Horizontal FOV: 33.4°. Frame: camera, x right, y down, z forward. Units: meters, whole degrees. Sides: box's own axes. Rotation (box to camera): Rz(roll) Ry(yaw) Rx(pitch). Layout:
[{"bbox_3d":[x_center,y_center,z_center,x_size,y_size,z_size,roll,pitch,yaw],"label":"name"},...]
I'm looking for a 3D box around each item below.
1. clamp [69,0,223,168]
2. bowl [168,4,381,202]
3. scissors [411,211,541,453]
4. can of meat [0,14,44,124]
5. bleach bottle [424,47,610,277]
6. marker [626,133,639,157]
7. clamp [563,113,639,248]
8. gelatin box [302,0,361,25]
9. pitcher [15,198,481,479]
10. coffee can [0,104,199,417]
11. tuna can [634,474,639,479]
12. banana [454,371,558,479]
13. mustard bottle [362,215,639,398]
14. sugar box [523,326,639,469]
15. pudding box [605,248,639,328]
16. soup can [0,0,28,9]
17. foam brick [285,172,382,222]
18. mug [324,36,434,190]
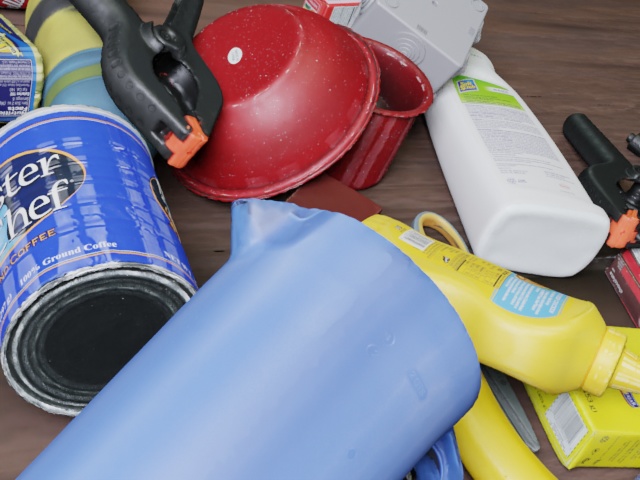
[{"bbox_3d":[-0.112,-0.120,0.652,0.120,0.039,0.171,12,43,-32],"label":"clamp"},{"bbox_3d":[-0.044,-0.106,0.714,0.162,0.055,0.162,-13,52,17],"label":"bowl"},{"bbox_3d":[0.079,0.052,0.713,0.096,0.016,0.202,8,43,-18],"label":"scissors"},{"bbox_3d":[-0.233,-0.111,0.676,0.083,0.057,0.102,-6,33,-36],"label":"can of meat"},{"bbox_3d":[0.140,-0.083,0.858,0.102,0.068,0.251,9,41,-20],"label":"bleach bottle"},{"bbox_3d":[0.326,-0.056,0.963,0.121,0.020,0.020,44,42,19],"label":"marker"},{"bbox_3d":[0.268,-0.036,0.866,0.164,0.036,0.209,24,27,6],"label":"clamp"},{"bbox_3d":[0.020,-0.175,0.886,0.089,0.073,0.030,-14,54,-37],"label":"gelatin box"},{"bbox_3d":[-0.044,0.113,0.460,0.149,0.145,0.242,33,59,23],"label":"pitcher"},{"bbox_3d":[-0.125,0.008,0.567,0.102,0.103,0.140,3,37,-26],"label":"coffee can"},{"bbox_3d":[0.228,0.172,0.649,0.086,0.034,0.086,15,41,-14],"label":"tuna can"},{"bbox_3d":[0.125,0.135,0.624,0.069,0.037,0.198,-23,61,-25],"label":"banana"},{"bbox_3d":[0.106,0.046,0.644,0.192,0.058,0.096,23,15,15],"label":"mustard bottle"},{"bbox_3d":[0.224,0.105,0.712,0.176,0.048,0.093,4,44,-24],"label":"sugar box"},{"bbox_3d":[0.286,0.049,0.813,0.113,0.039,0.090,4,44,-22],"label":"pudding box"},{"bbox_3d":[-0.202,-0.206,0.800,0.102,0.069,0.068,-3,47,-32],"label":"soup can"},{"bbox_3d":[-0.005,0.001,0.695,0.053,0.051,0.078,33,40,9],"label":"foam brick"},{"bbox_3d":[0.016,-0.089,0.780,0.117,0.082,0.093,-17,56,-40],"label":"mug"}]
